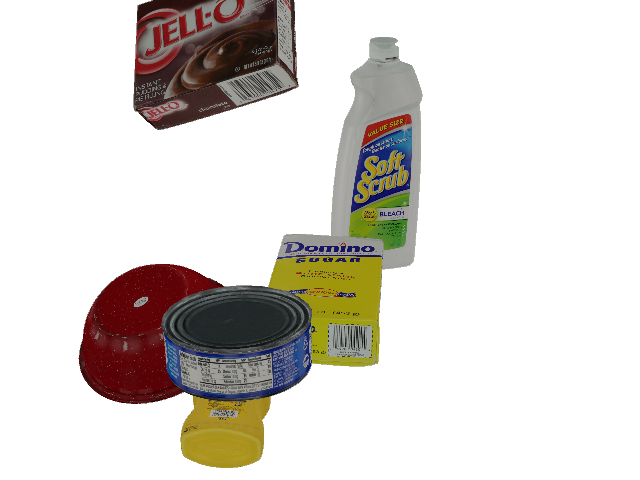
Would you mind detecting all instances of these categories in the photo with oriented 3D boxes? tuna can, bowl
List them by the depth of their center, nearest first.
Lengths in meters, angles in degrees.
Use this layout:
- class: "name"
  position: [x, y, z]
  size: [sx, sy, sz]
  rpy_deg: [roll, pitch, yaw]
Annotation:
- class: "tuna can"
  position: [-0.047, 0.058, 0.612]
  size: [0.086, 0.034, 0.086]
  rpy_deg: [-2, 21, 1]
- class: "bowl"
  position: [-0.160, 0.074, 1.003]
  size: [0.162, 0.055, 0.162]
  rpy_deg: [-10, 43, 9]

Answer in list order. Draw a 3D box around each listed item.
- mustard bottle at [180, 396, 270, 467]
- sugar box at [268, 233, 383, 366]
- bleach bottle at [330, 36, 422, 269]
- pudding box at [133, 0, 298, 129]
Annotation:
- class: "mustard bottle"
  position: [-0.111, 0.202, 1.316]
  size: [0.096, 0.058, 0.191]
  rpy_deg: [1, 25, 2]
- class: "sugar box"
  position: [0.004, 0.044, 0.884]
  size: [0.093, 0.048, 0.176]
  rpy_deg: [3, 23, 3]
- class: "bleach bottle"
  position: [0.058, -0.093, 1.154]
  size: [0.102, 0.251, 0.068]
  rpy_deg: [-3, 25, -7]
- class: "pudding box"
  position: [-0.073, -0.134, 0.734]
  size: [0.114, 0.090, 0.039]
  rpy_deg: [-13, -28, 18]
